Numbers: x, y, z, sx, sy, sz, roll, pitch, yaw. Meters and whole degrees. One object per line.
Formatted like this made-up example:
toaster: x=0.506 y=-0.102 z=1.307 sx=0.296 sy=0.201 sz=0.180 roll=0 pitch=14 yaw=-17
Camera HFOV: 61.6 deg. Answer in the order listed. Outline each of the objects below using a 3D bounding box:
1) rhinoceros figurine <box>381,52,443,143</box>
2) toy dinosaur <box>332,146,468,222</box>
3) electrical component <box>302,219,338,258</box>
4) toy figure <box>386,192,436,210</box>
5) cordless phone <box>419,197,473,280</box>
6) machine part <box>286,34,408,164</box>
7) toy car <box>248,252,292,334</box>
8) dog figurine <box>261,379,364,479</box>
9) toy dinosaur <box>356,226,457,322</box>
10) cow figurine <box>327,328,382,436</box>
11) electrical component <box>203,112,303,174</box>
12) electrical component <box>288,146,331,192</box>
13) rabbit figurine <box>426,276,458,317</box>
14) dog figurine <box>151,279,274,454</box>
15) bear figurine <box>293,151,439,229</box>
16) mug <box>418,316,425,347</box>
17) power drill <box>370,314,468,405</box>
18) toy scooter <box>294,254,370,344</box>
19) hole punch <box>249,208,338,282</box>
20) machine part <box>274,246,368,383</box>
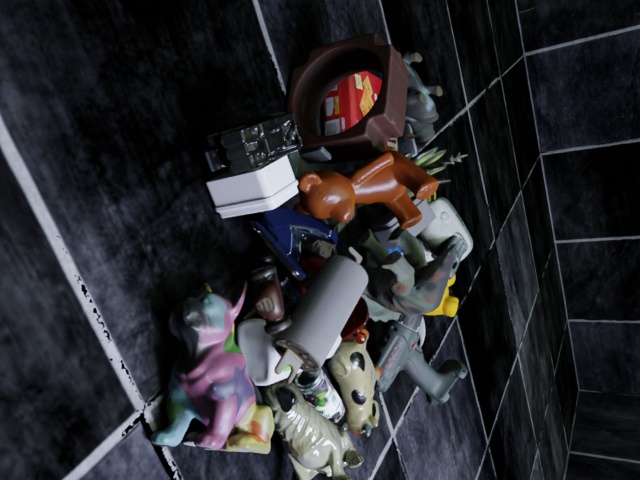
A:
rhinoceros figurine: x=0.188 y=-0.293 z=1.118 sx=0.073 sy=0.112 sz=0.190 roll=-41 pitch=108 yaw=-34
toy dinosaur: x=0.157 y=-0.122 z=1.081 sx=0.471 sy=0.199 sz=0.105 roll=-29 pitch=104 yaw=-52
electrical component: x=-0.003 y=-0.002 z=0.978 sx=0.102 sy=0.045 sz=0.078 roll=-42 pitch=149 yaw=-47
toy figure: x=0.219 y=-0.093 z=1.283 sx=0.180 sy=0.082 sz=0.089 roll=-41 pitch=128 yaw=-54
cordless phone: x=0.252 y=0.002 z=1.147 sx=0.146 sy=0.089 sz=0.184 roll=57 pitch=30 yaw=-7
machine part: x=0.046 y=-0.239 z=0.931 sx=0.087 sy=0.202 sz=0.201 roll=30 pitch=62 yaw=-53
toy car: x=-0.077 y=0.072 z=0.786 sx=0.202 sy=0.053 sz=0.089 roll=-131 pitch=-158 yaw=-80
dog figurine: x=-0.021 y=0.300 z=0.879 sx=0.172 sy=0.121 sz=0.190 roll=36 pitch=30 yaw=-89
toy dinosaur: x=0.149 y=0.077 z=0.971 sx=0.192 sy=0.405 sz=0.131 roll=45 pitch=75 yaw=-19
cow figurine: x=0.069 y=0.279 z=1.013 sx=0.127 sy=0.086 sz=0.194 roll=-54 pitch=132 yaw=-52
electrical component: x=-0.100 y=-0.138 z=0.765 sx=0.115 sy=0.134 sz=0.058 roll=-131 pitch=-158 yaw=-73
electrical component: x=-0.040 y=-0.113 z=0.864 sx=0.074 sy=0.119 sz=0.048 roll=37 pitch=56 yaw=-51
rabbit figurine: x=0.233 y=0.096 z=1.213 sx=0.173 sy=0.163 sz=0.122 roll=58 pitch=39 yaw=-68
dog figurine: x=-0.130 y=0.164 z=0.714 sx=0.191 sy=0.109 sz=0.219 roll=32 pitch=58 yaw=-49
bear figurine: x=0.064 y=-0.069 z=0.841 sx=0.196 sy=0.132 sz=0.120 roll=-23 pitch=152 yaw=-28
mug: x=0.208 y=0.217 z=1.233 sx=0.107 sy=0.081 sz=0.109 roll=-34 pitch=111 yaw=-61
power drill: x=0.213 y=0.237 z=1.128 sx=0.207 sy=0.086 sz=0.232 roll=38 pitch=85 yaw=-26
toy scooter: x=0.030 y=0.108 z=0.917 sx=0.183 sy=0.075 sz=0.135 roll=41 pitch=17 yaw=-29
hole punch: x=-0.038 y=-0.007 z=0.814 sx=0.116 sy=0.092 sz=0.142 roll=45 pitch=2 yaw=9
machine part: x=0.005 y=0.107 z=0.803 sx=0.243 sy=0.079 sz=0.079 roll=-56 pitch=131 yaw=-35
